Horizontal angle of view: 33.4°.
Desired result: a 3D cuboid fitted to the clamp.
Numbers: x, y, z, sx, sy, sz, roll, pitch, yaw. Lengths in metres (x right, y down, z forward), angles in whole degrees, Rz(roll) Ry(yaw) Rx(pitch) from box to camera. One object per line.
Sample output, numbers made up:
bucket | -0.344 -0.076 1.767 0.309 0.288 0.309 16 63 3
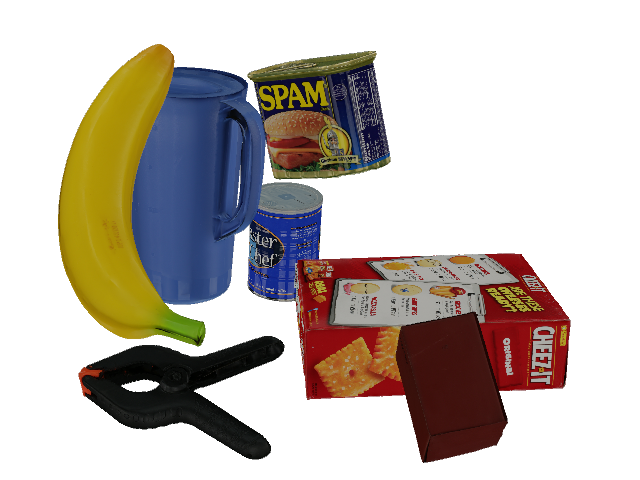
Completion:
clamp | -0.111 0.116 0.891 0.171 0.039 0.120 12 39 7

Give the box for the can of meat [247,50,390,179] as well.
can of meat | 0.000 -0.093 0.807 0.102 0.084 0.057 2 20 42

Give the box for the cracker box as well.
cracker box | 0.088 0.071 0.925 0.213 0.072 0.164 -1 19 -3

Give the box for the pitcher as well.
pitcher | -0.139 -0.056 1.141 0.145 0.243 0.149 -1 22 -9

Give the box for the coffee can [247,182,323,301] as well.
coffee can | -0.051 0.001 1.507 0.103 0.140 0.103 3 24 -1

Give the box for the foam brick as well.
foam brick | 0.083 0.094 0.685 0.051 0.078 0.053 -10 -28 -6

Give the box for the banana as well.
banana | -0.104 -0.023 0.564 0.069 0.198 0.037 -6 -32 -8
